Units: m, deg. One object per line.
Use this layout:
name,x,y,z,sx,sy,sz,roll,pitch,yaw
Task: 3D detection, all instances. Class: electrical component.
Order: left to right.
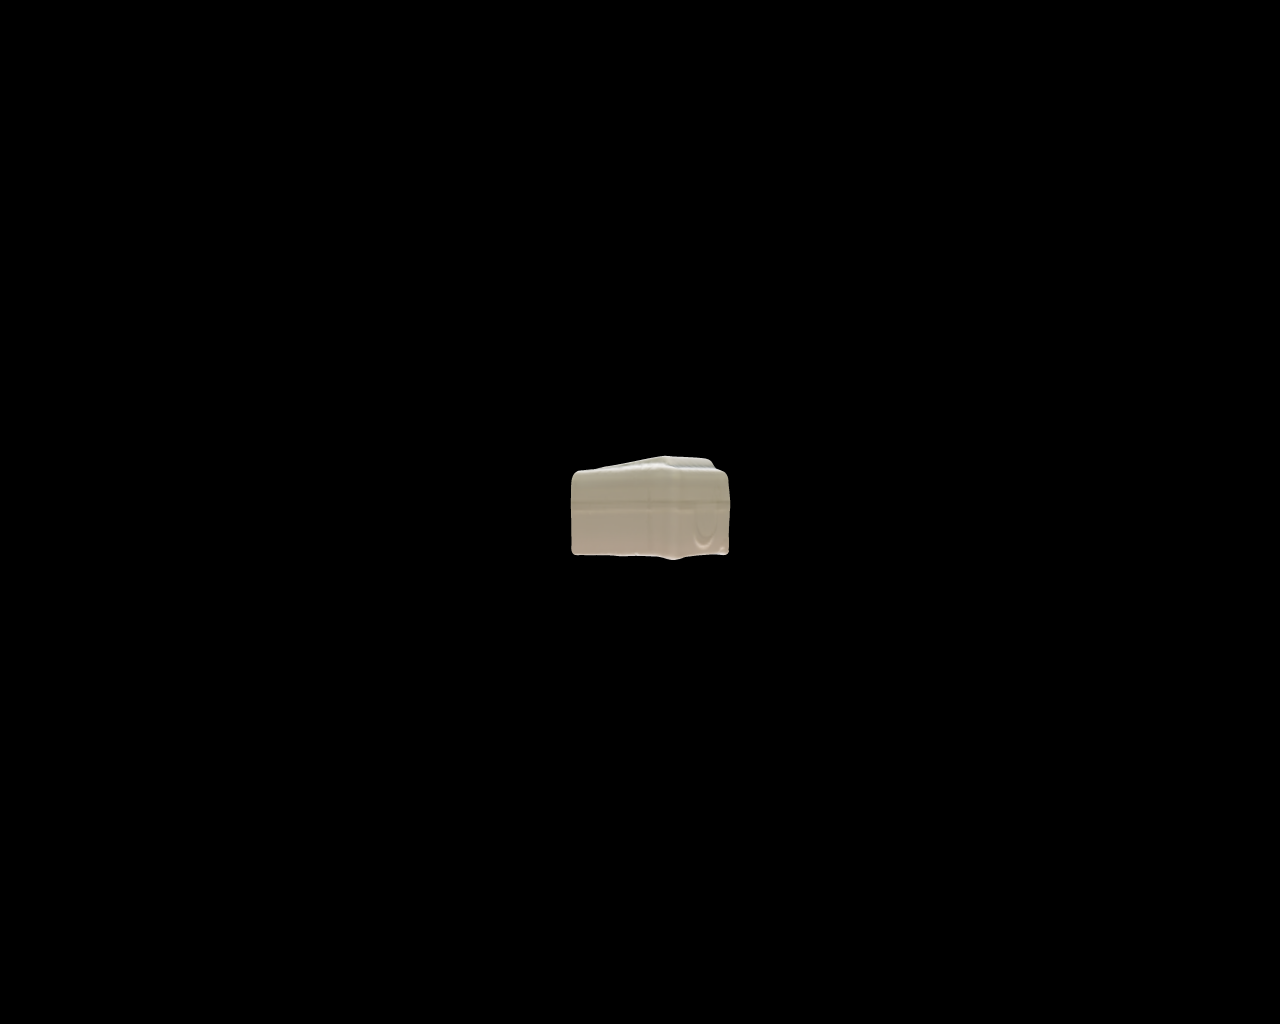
electrical component,0.001,-0.003,0.650,0.096,0.061,0.062,0,0,37
